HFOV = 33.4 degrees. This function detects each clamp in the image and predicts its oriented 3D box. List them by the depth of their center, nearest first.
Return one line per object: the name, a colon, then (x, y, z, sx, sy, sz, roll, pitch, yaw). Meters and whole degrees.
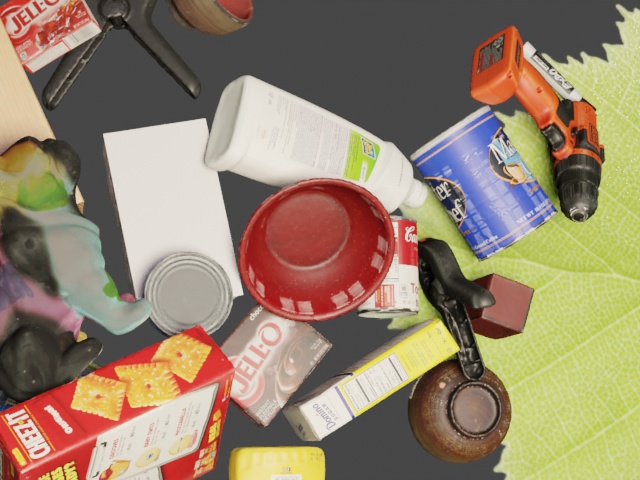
clamp: (0.139, 0.065, 1.132, 0.039, 0.171, 0.120, -6, 122, -15)
clamp: (-0.207, -0.235, 1.135, 0.164, 0.036, 0.210, 2, 78, -5)

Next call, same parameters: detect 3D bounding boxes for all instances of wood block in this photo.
wood block: (-0.319, -0.104, 1.060, 0.090, 0.090, 0.206, -24, 86, -17)

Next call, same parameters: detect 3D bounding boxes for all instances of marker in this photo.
marker: (0.281, -0.186, 1.258, 0.121, 0.020, 0.020, 44, 73, -3)

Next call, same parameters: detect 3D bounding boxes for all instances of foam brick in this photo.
foam brick: (0.189, 0.073, 1.159, 0.053, 0.078, 0.051, 20, 74, -11)

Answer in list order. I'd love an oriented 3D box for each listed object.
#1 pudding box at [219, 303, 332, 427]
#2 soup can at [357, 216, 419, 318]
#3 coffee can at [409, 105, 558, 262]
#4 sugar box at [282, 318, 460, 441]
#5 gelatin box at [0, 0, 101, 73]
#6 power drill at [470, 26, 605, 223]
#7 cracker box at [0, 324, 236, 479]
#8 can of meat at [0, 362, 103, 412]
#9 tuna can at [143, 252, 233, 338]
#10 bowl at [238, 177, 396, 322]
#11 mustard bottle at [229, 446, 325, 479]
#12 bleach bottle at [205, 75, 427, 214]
pudding box: (-0.058, 0.123, 1.108, 0.090, 0.039, 0.113, 41, 73, -3)
soup can: (0.071, 0.030, 1.142, 0.068, 0.069, 0.102, 2, 80, -14)
coffee can: (0.178, -0.062, 1.167, 0.102, 0.103, 0.140, -33, 89, -17)
sugar box: (0.051, 0.145, 1.104, 0.176, 0.093, 0.048, -33, 89, -16)
gelatin box: (-0.282, -0.226, 1.100, 0.089, 0.030, 0.073, -31, 73, 1)
power drill: (0.240, -0.127, 1.159, 0.187, 0.057, 0.184, 42, 36, -26)
cracker box: (-0.190, 0.186, 0.973, 0.213, 0.164, 0.072, -22, 54, -33)
can of meat: (-0.257, 0.151, 1.046, 0.102, 0.057, 0.084, 26, 76, -8)
tuna can: (-0.130, 0.056, 1.041, 0.086, 0.034, 0.086, 2, 80, -13)
bowl: (-0.007, 0.001, 1.088, 0.162, 0.055, 0.162, -5, 117, -10)
mustard bottle: (-0.043, 0.305, 1.069, 0.096, 0.058, 0.191, 4, 79, -24)
bleach bottle: (0.007, -0.081, 1.125, 0.250, 0.068, 0.102, 22, 71, -29)
